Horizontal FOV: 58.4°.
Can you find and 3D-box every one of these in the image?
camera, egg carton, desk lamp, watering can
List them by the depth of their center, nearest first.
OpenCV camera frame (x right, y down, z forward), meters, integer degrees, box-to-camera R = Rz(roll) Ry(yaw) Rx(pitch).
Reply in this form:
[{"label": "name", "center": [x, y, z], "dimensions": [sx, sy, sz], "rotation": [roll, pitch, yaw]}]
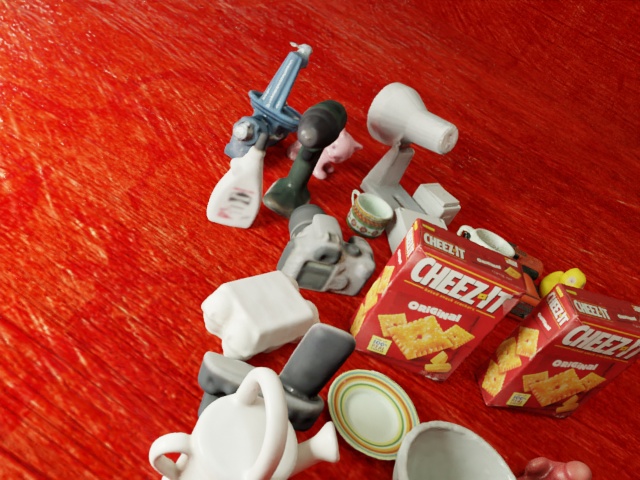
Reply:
[{"label": "watering can", "center": [-0.066, 0.196, 0.544], "dimensions": [0.173, 0.194, 0.100], "rotation": [-7, 49, -40]}, {"label": "egg carton", "center": [-0.076, 0.100, 0.759], "dimensions": [0.151, 0.069, 0.107], "rotation": [-13, 53, -43]}, {"label": "camera", "center": [0.008, 0.003, 0.908], "dimensions": [0.143, 0.100, 0.136], "rotation": [12, 39, -22]}, {"label": "desk lamp", "center": [0.170, -0.175, 1.139], "dimensions": [0.118, 0.213, 0.202], "rotation": [-10, 51, -42]}]

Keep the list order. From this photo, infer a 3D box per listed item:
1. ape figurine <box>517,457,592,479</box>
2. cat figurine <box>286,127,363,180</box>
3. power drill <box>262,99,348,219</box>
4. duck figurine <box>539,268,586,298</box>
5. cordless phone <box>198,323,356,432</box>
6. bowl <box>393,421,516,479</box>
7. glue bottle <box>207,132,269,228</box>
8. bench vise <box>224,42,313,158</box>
[{"label": "ape figurine", "center": [0.314, 0.317, 0.746], "dimensions": [0.076, 0.092, 0.077], "rotation": [18, 37, -16]}, {"label": "cat figurine", "center": [0.013, -0.188, 1.129], "dimensions": [0.127, 0.117, 0.067], "rotation": [34, 36, 7]}, {"label": "power drill", "center": [-0.021, -0.141, 0.971], "dimensions": [0.075, 0.208, 0.230], "rotation": [28, 36, -1]}, {"label": "duck figurine", "center": [0.493, 0.092, 1.148], "dimensions": [0.077, 0.086, 0.104], "rotation": [25, 36, -7]}, {"label": "cordless phone", "center": [-0.050, 0.137, 0.634], "dimensions": [0.148, 0.185, 0.094], "rotation": [22, 36, -11]}, {"label": "bowl", "center": [0.149, 0.302, 0.666], "dimensions": [0.168, 0.074, 0.167], "rotation": [19, 37, -15]}, {"label": "glue bottle", "center": [-0.114, -0.094, 0.879], "dimensions": [0.078, 0.173, 0.037], "rotation": [9, 40, -26]}, {"label": "bench vise", "center": [-0.076, -0.239, 1.041], "dimensions": [0.121, 0.219, 0.207], "rotation": [22, 36, -9]}]
